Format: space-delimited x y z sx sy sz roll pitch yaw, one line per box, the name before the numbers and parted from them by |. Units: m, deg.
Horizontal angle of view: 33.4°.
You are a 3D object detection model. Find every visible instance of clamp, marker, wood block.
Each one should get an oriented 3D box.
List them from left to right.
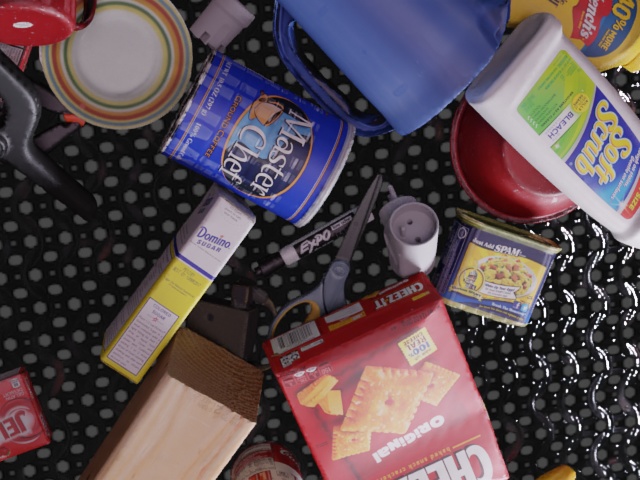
clamp | -0.292 -0.112 0.921 0.171 0.039 0.120 -13 109 -11
clamp | -0.265 -0.081 0.883 0.164 0.036 0.210 -4 133 -19
wood block | -0.143 0.192 0.949 0.090 0.091 0.206 31 110 -11
marker | -0.007 0.001 0.991 0.121 0.020 0.020 -29 103 -1

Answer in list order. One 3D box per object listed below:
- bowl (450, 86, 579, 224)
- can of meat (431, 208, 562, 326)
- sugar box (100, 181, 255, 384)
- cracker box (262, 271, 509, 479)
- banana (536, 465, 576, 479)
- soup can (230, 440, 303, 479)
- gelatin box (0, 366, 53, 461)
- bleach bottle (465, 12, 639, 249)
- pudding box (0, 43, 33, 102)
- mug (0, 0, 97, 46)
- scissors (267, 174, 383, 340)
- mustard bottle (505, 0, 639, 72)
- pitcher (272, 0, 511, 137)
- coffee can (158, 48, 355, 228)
bowl | 0.204 -0.090 0.983 0.162 0.055 0.162 -1 102 -8
can of meat | 0.162 0.027 0.999 0.102 0.057 0.084 18 100 -10
sugar box | -0.125 0.035 0.944 0.048 0.093 0.176 38 94 -14
cracker box | 0.064 0.159 0.986 0.164 0.072 0.213 -24 114 -2
banana | 0.162 0.275 1.056 0.197 0.037 0.069 -11 108 -6
soup can | -0.047 0.236 0.989 0.068 0.102 0.068 -1 100 -7
gelatin box | -0.300 0.166 0.979 0.089 0.030 0.073 -19 103 -3
bleach bottle | 0.248 -0.078 0.931 0.250 0.068 0.102 39 92 -16
pudding box | -0.297 -0.174 0.891 0.113 0.039 0.090 18 68 -12
mug | -0.229 -0.205 0.860 0.093 0.117 0.081 -11 75 35
scissors | 0.029 0.044 0.990 0.096 0.016 0.202 37 103 -9
mustard bottle | 0.233 -0.206 0.961 0.191 0.058 0.096 29 86 -12
pitcher | 0.027 -0.208 0.907 0.242 0.145 0.149 43 81 -9
coffee can | -0.055 -0.087 0.924 0.140 0.103 0.103 28 96 -12
